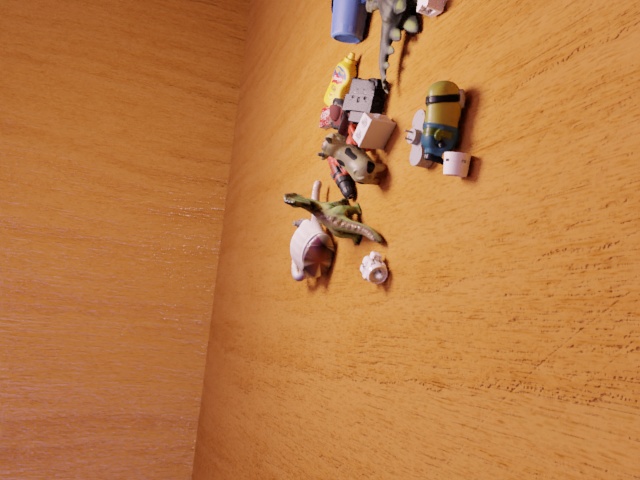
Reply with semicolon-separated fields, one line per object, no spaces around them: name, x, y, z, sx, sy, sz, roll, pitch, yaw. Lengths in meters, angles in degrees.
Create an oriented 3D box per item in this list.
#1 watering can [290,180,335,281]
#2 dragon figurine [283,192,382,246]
watering can;-0.026;-0.016;1.712;0.227;0.104;0.345;37;113;63
dragon figurine;0.005;-0.075;1.499;0.413;0.242;0.121;-147;72;-68
